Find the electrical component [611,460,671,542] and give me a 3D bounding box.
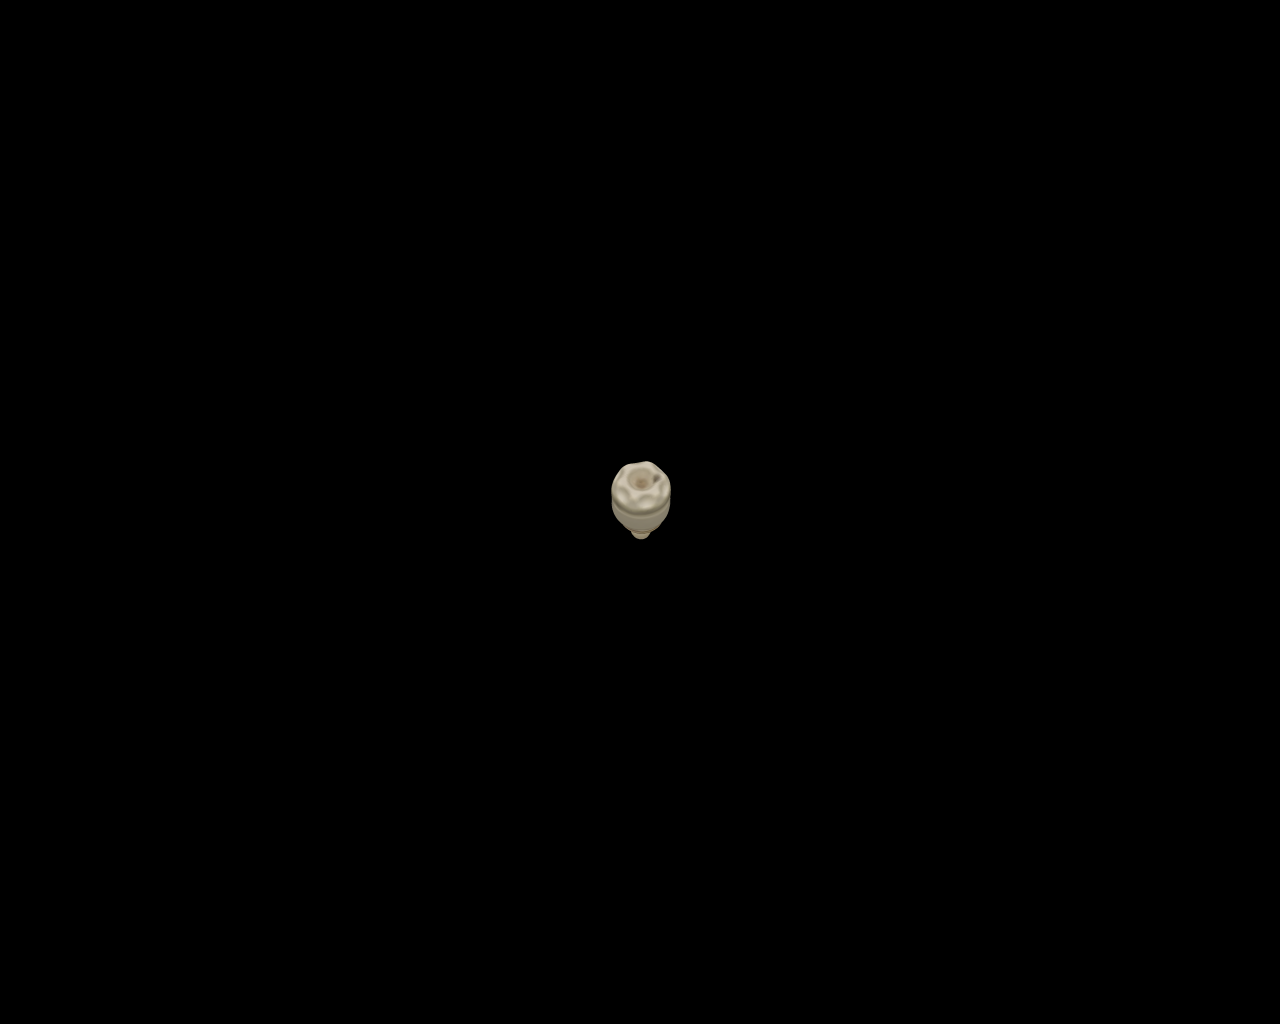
[{"bbox_3d":[0.001,-0.003,0.650,0.035,0.035,0.061,0,-34,0],"label":"electrical component"}]
